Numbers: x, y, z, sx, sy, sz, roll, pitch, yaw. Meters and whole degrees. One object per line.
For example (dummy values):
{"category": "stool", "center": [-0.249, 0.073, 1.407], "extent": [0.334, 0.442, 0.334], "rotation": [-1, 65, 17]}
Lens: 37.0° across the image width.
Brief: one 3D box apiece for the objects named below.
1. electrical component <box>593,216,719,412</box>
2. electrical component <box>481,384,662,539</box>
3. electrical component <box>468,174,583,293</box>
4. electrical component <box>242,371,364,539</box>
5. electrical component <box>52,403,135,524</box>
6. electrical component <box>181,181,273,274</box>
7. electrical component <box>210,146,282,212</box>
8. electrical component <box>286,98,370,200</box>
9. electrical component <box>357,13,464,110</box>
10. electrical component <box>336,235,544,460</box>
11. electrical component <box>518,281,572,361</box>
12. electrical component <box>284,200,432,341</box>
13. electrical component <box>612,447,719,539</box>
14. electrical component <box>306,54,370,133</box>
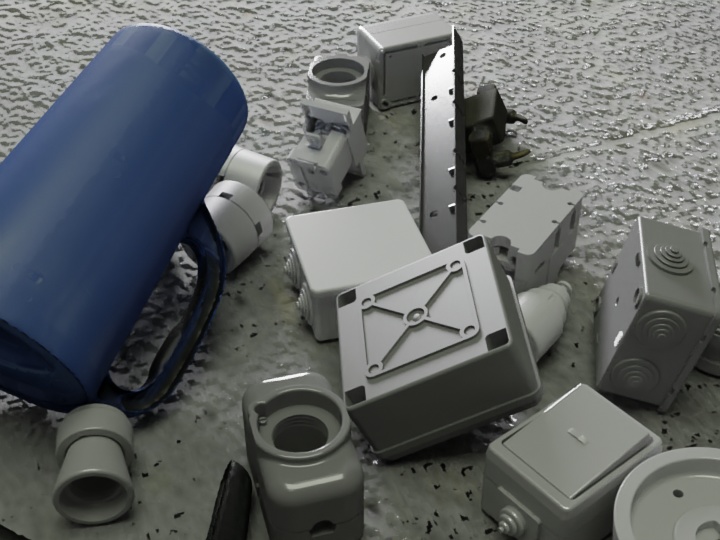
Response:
{"category": "electrical component", "center": [0.184, 0.026, 0.680], "extent": [0.048, 0.099, 0.099], "rotation": [15, 39, -2]}
{"category": "electrical component", "center": [0.113, 0.114, 0.597], "extent": [0.096, 0.061, 0.062], "rotation": [-27, 45, -29]}
{"category": "electrical component", "center": [0.117, -0.018, 0.769], "extent": [0.050, 0.055, 0.089], "rotation": [22, 43, 25]}
{"category": "electrical component", "center": [-0.033, 0.105, 0.610], "extent": [0.054, 0.059, 0.095], "rotation": [-10, 39, -12]}
{"category": "electrical component", "center": [-0.152, 0.110, 0.616], "extent": [0.045, 0.045, 0.055], "rotation": [-6, 38, -8]}
{"category": "electrical component", "center": [-0.099, -0.030, 0.787], "extent": [0.055, 0.055, 0.047], "rotation": [18, 46, 22]}
{"category": "electrical component", "center": [-0.092, -0.067, 0.835], "extent": [0.047, 0.055, 0.055], "rotation": [17, 41, 15]}
{"category": "electrical component", "center": [-0.026, -0.095, 0.858], "extent": [0.042, 0.081, 0.063], "rotation": [17, 64, 21]}
{"category": "electrical component", "center": [0.048, -0.196, 0.991], "extent": [0.096, 0.061, 0.061], "rotation": [-16, 41, -18]}
{"category": "electrical component", "center": [0.045, 0.046, 0.657], "extent": [0.109, 0.056, 0.108], "rotation": [-23, 36, 13]}
{"category": "electrical component", "center": [0.118, 0.032, 0.718], "extent": [0.040, 0.040, 0.078], "rotation": [25, 45, 28]}
{"category": "electrical component", "center": [0.000, 0.000, 0.752], "extent": [0.100, 0.048, 0.099], "rotation": [-10, 39, -12]}
{"category": "electrical component", "center": [0.181, 0.151, 0.550], "extent": [0.108, 0.060, 0.108], "rotation": [0, 38, 0]}
{"category": "electrical component", "center": [-0.018, -0.148, 0.935], "extent": [0.050, 0.055, 0.089], "rotation": [2, 38, 3]}
